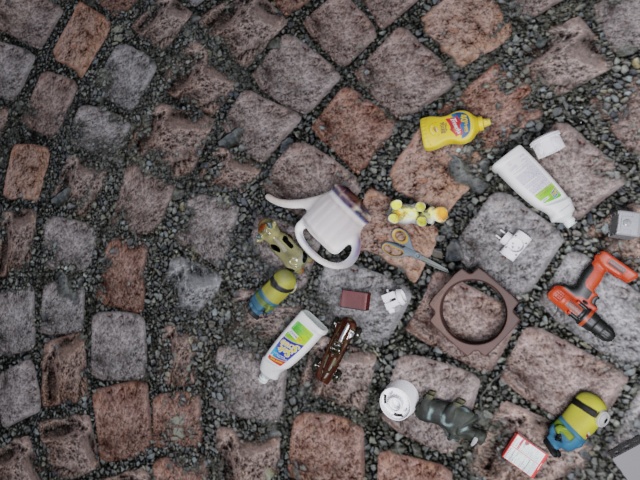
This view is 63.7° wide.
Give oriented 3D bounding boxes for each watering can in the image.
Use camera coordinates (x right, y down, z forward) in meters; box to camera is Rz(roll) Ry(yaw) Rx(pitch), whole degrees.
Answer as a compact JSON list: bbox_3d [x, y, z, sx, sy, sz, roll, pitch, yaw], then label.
[{"bbox_3d":[0.005,-0.077,1.530,0.223,0.103,0.351,-45,73,6],"label":"watering can"}]
